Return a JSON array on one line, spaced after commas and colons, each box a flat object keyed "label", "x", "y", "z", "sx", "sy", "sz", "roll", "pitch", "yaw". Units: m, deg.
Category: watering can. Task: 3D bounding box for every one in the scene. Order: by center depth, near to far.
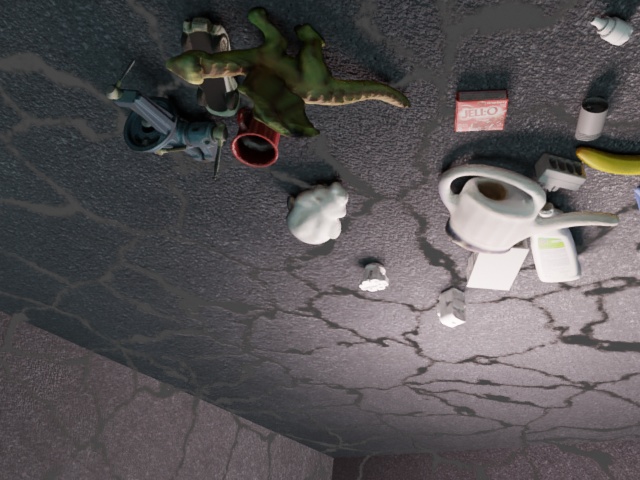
[{"label": "watering can", "x": 0.408, "y": -0.046, "z": 1.085, "sx": 0.348, "sy": 0.106, "sz": 0.219, "roll": 22, "pitch": 145, "yaw": 8}]

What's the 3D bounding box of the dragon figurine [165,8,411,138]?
[{"label": "dragon figurine", "x": -0.036, "y": -0.237, "z": 0.829, "sx": 0.409, "sy": 0.249, "sz": 0.119, "roll": 17, "pitch": 138, "yaw": -8}]

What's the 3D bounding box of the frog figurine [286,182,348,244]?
[{"label": "frog figurine", "x": 0.004, "y": -0.059, "z": 1.168, "sx": 0.158, "sy": 0.125, "sz": 0.136, "roll": -15, "pitch": 120, "yaw": 46}]
